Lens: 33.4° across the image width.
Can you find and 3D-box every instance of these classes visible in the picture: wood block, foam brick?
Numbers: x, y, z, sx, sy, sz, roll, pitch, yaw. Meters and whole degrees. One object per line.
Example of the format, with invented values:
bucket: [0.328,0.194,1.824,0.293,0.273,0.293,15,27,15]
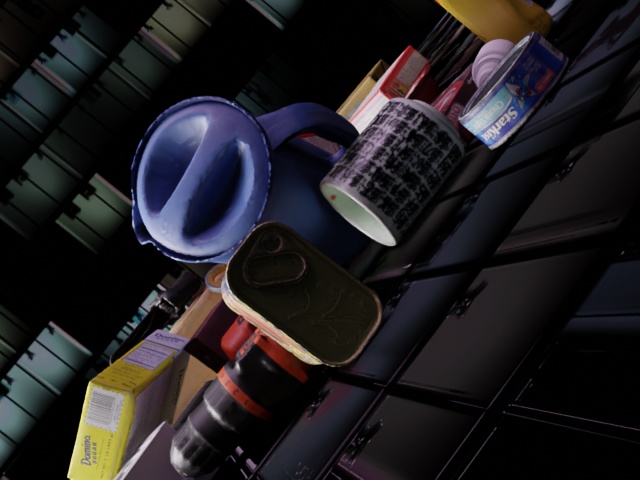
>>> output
wood block: [-0.137,0.134,1.226,0.206,0.090,0.091,-52,5,-20]
foam brick: [-0.078,0.099,0.990,0.051,0.078,0.053,-56,5,-26]

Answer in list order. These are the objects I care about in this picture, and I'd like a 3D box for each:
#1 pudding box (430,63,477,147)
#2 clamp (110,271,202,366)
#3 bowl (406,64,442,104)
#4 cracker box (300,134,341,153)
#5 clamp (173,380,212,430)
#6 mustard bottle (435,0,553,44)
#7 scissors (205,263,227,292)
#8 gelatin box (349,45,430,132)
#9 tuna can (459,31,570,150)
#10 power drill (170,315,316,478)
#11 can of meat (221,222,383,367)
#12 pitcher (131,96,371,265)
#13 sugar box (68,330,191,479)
pudding box: [0.107,-0.097,0.971,0.090,0.039,0.114,-56,6,-37]
clamp: [-0.170,0.073,1.210,0.120,0.039,0.171,-42,8,29]
bowl: [0.089,-0.115,1.178,0.162,0.055,0.162,-50,5,6]
cracker box: [-0.036,-0.070,1.338,0.213,0.072,0.164,-14,-19,-35]
clamp: [-0.159,0.217,1.054,0.164,0.036,0.210,-42,7,-1]
mustard bottle: [0.123,-0.239,0.974,0.058,0.191,0.096,-49,5,25]
scissors: [-0.049,0.017,1.207,0.201,0.096,0.016,-45,-39,-36]
gelatin box: [0.070,-0.151,1.116,0.073,0.030,0.089,-56,6,-31]
tuna can: [0.140,-0.109,0.776,0.086,0.033,0.086,-51,4,5]
power drill: [-0.046,0.095,0.854,0.184,0.057,0.187,-47,8,4]
can of meat: [-0.016,0.040,0.712,0.057,0.102,0.084,-54,3,-12]
pitcher: [-0.035,-0.042,0.934,0.242,0.149,0.145,11,-88,-62]
sugar box: [-0.167,0.148,0.961,0.176,0.048,0.093,-52,-22,-78]
